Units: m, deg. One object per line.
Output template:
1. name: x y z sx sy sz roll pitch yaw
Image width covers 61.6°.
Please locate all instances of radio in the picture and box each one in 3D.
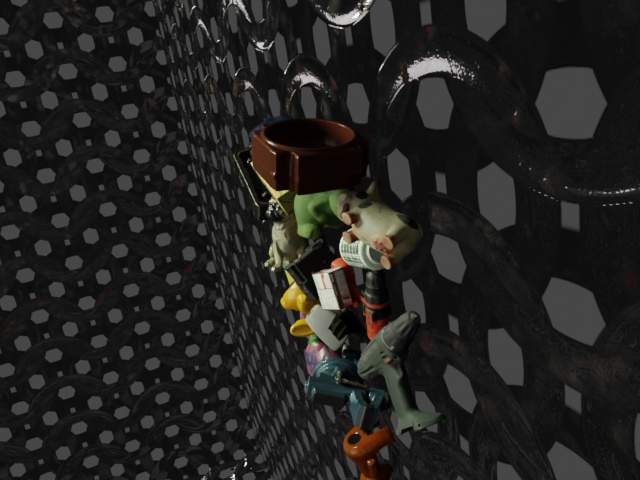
1. radio: -0.154 -0.167 1.516 0.073 0.131 0.230 99 149 -53

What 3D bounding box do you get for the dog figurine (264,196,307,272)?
1. dog figurine: -0.089 -0.027 1.381 0.172 0.121 0.190 -166 69 -71

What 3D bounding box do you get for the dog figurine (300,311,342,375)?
1. dog figurine: 0.012 0.289 1.465 0.192 0.108 0.219 179 79 -71

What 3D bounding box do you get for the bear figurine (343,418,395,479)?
1. bear figurine: 0.142 0.555 1.345 0.195 0.132 0.120 60 166 -18

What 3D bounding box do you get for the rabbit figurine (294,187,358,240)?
1. rabbit figurine: 0.035 -0.085 1.147 0.170 0.121 0.159 5 106 49

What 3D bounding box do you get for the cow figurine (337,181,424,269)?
1. cow figurine: 0.102 -0.039 0.973 0.195 0.127 0.085 35 139 40

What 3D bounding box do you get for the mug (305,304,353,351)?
1. mug: 0.026 0.198 1.319 0.107 0.109 0.081 37 165 -3

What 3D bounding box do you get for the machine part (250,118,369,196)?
1. machine part: -0.021 -0.170 1.047 0.201 0.201 0.087 -132 35 -51

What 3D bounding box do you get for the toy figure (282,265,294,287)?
1. toy figure: -0.063 0.087 1.534 0.180 0.082 0.089 60 137 28

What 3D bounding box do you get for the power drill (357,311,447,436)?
1. power drill: 0.164 0.271 1.063 0.207 0.086 0.232 62 144 17

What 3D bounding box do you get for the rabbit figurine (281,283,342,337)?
1. rabbit figurine: -0.014 0.183 1.395 0.173 0.162 0.122 43 -177 7

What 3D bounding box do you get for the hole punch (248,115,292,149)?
1. hole punch: -0.120 -0.269 1.382 0.142 0.116 0.092 -139 45 -56

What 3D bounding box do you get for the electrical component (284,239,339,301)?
1. electrical component: -0.001 0.081 1.297 0.134 0.115 0.058 50 163 -6

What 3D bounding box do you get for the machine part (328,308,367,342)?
1. machine part: 0.065 0.198 1.243 0.084 0.039 0.139 60 -160 17

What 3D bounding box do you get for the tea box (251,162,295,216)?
1. tea box: -0.084 -0.147 1.275 0.170 0.098 0.068 50 174 44

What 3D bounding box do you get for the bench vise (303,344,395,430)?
1. bench vise: 0.080 0.326 1.262 0.241 0.224 0.128 -76 -15 -66

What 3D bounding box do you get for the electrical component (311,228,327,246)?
1. electrical component: -0.003 -0.004 1.396 0.094 0.021 0.063 135 117 -67

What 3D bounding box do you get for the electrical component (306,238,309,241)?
1. electrical component: -0.045 -0.042 1.447 0.102 0.045 0.078 93 153 -42
